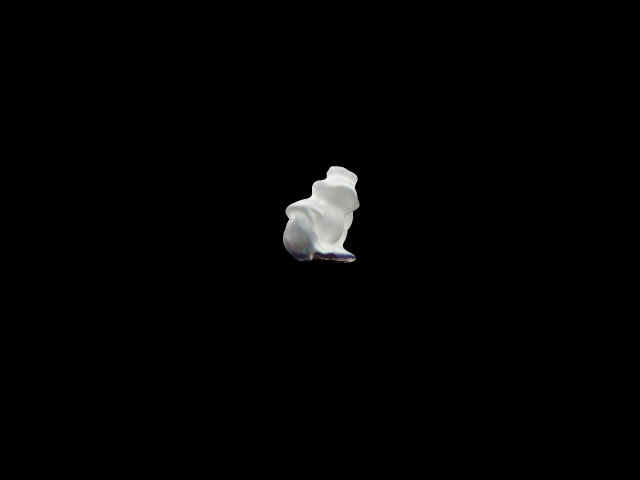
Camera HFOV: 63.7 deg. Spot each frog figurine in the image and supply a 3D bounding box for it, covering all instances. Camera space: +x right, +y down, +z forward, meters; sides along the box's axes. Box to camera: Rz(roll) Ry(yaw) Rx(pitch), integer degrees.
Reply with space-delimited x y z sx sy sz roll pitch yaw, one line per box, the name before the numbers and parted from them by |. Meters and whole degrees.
frog figurine | 0.003 -0.043 0.850 0.137 0.160 0.122 6 -10 -39
